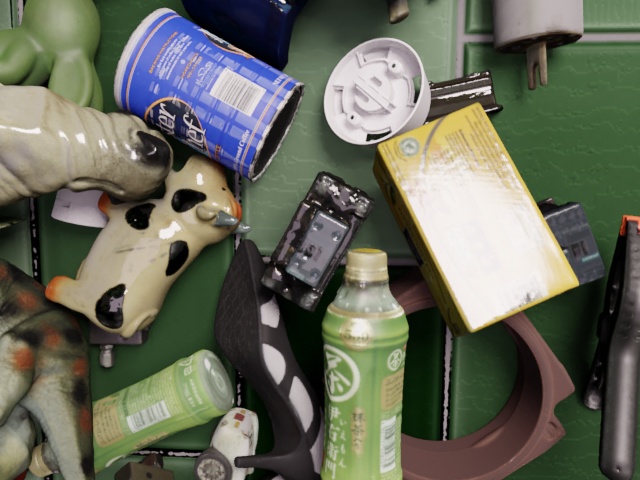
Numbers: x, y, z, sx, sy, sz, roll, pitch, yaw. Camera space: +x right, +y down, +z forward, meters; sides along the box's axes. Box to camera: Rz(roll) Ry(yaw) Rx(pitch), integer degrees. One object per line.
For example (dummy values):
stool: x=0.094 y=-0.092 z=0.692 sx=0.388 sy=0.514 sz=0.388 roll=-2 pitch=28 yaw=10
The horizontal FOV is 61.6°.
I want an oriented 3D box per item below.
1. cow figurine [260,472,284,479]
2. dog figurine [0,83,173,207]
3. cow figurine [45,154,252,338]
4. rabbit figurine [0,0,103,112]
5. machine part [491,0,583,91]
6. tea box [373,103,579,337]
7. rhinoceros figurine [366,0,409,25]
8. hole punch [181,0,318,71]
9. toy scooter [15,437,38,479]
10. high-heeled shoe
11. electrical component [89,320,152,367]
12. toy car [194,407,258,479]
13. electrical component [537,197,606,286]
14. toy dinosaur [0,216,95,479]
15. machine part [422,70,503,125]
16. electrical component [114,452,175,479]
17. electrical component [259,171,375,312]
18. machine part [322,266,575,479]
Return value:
cow figurine: x=-0.059 y=0.322 z=0.565 sx=0.068 sy=0.098 sz=0.167 roll=14 pitch=116 yaw=-3
dog figurine: x=-0.239 y=-0.054 z=0.442 sx=0.190 sy=0.121 sz=0.172 roll=31 pitch=117 yaw=-31
cow figurine: x=-0.154 y=0.003 z=0.522 sx=0.127 sy=0.085 sz=0.195 roll=30 pitch=85 yaw=9
rabbit figurine: x=-0.275 y=-0.169 z=0.502 sx=0.170 sy=0.121 sz=0.159 roll=-41 pitch=95 yaw=-7
machine part: x=0.189 y=-0.258 z=0.474 sx=0.079 sy=0.079 sz=0.243 roll=-4 pitch=97 yaw=4
tea box: x=0.122 y=-0.015 z=0.451 sx=0.098 sy=0.068 sz=0.169 roll=-22 pitch=76 yaw=-3
rhinoceros figurine: x=0.062 y=-0.247 z=0.440 sx=0.190 sy=0.073 sz=0.112 roll=-35 pitch=96 yaw=-36
hole punch: x=-0.067 y=-0.218 z=0.483 sx=0.142 sy=0.116 sz=0.092 roll=32 pitch=106 yaw=0
toy scooter: x=-0.369 y=0.192 z=0.541 sx=0.075 sy=0.135 sz=0.183 roll=-19 pitch=97 yaw=5
high-heeled shoe: x=-0.028 y=0.126 z=0.554 sx=0.086 sy=0.145 sz=0.248 roll=-17 pitch=69 yaw=46
electrical component: x=-0.212 y=0.089 z=0.572 sx=0.063 sy=0.021 sz=0.094 roll=2 pitch=93 yaw=3
toy car: x=-0.107 y=0.276 z=0.563 sx=0.056 sy=0.073 sz=0.201 roll=13 pitch=98 yaw=3
electrical component: x=0.219 y=0.005 z=0.484 sx=0.048 sy=0.119 sz=0.074 roll=-23 pitch=93 yaw=6
toy dinosaur: x=-0.302 y=0.090 z=0.509 sx=0.131 sy=0.192 sz=0.404 roll=-28 pitch=106 yaw=44
machine part: x=0.142 y=-0.090 z=0.520 sx=0.084 sy=0.039 sz=0.138 roll=-9 pitch=95 yaw=0
electrical component: x=-0.179 y=0.272 z=0.556 sx=0.045 sy=0.078 sz=0.102 roll=-43 pitch=50 yaw=10
electrical component: x=-0.001 y=-0.001 z=0.491 sx=0.058 sy=0.134 sz=0.114 roll=27 pitch=100 yaw=0
machine part: x=0.119 y=0.135 z=0.525 sx=0.201 sy=0.087 sz=0.201 roll=-36 pitch=93 yaw=6
